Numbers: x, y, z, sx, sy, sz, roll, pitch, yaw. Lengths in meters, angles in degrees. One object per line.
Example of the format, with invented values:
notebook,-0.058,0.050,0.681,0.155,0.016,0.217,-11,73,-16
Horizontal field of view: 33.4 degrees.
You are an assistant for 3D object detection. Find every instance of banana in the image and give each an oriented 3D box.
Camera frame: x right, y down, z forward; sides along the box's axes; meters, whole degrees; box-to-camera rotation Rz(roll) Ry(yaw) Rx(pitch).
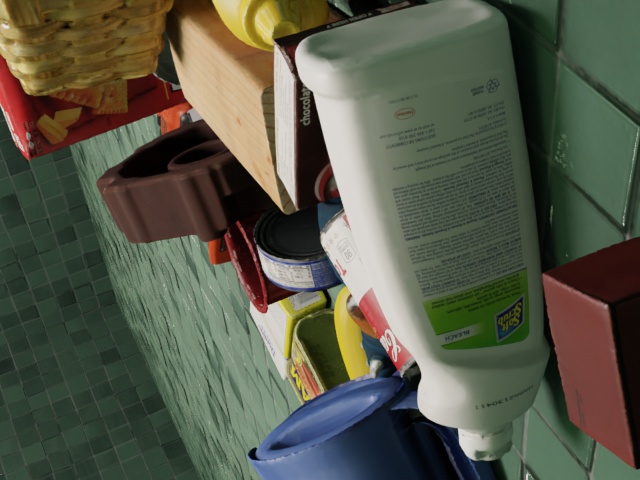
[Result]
banana,0.049,0.114,0.862,0.070,0.037,0.198,12,122,69

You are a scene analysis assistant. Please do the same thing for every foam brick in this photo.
foam brick,0.135,0.046,0.453,0.053,0.051,0.078,-142,35,-66

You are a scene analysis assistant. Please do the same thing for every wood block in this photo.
wood block,-0.032,-0.114,0.738,0.206,0.090,0.090,-131,25,-52

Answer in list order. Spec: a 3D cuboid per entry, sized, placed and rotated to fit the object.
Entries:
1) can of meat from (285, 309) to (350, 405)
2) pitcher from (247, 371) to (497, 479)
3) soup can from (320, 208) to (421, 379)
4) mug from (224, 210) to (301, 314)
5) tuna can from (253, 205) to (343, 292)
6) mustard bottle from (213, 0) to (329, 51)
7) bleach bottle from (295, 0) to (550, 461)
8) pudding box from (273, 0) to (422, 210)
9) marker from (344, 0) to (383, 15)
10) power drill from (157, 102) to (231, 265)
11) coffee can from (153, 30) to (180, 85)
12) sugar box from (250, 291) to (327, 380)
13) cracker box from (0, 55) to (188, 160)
can of meat,0.012,0.124,0.972,0.102,0.057,0.084,61,161,27
pitcher,0.065,0.226,0.793,0.243,0.145,0.149,62,171,-5
soup can,0.053,0.024,0.655,0.102,0.068,0.068,58,163,17
mug,-0.029,0.009,0.907,0.117,0.081,0.093,108,139,-66
tuna can,-0.005,0.001,0.809,0.086,0.086,0.034,50,158,50
mustard bottle,-0.039,-0.166,0.652,0.096,0.058,0.192,41,-163,-35
bleach bottle,0.063,0.010,0.552,0.068,0.102,0.251,-118,13,-63
pudding box,0.020,-0.075,0.609,0.113,0.090,0.039,89,156,-51
marker,0.010,-0.171,0.655,0.121,0.020,0.020,61,163,26
power drill,-0.132,-0.069,1.204,0.188,0.057,0.184,63,164,21
coffee can,-0.121,-0.214,0.889,0.103,0.102,0.140,93,152,-57
sugar box,-0.035,0.067,1.077,0.176,0.048,0.093,94,151,-65
cracker box,-0.210,-0.188,1.020,0.072,0.213,0.164,52,158,43
